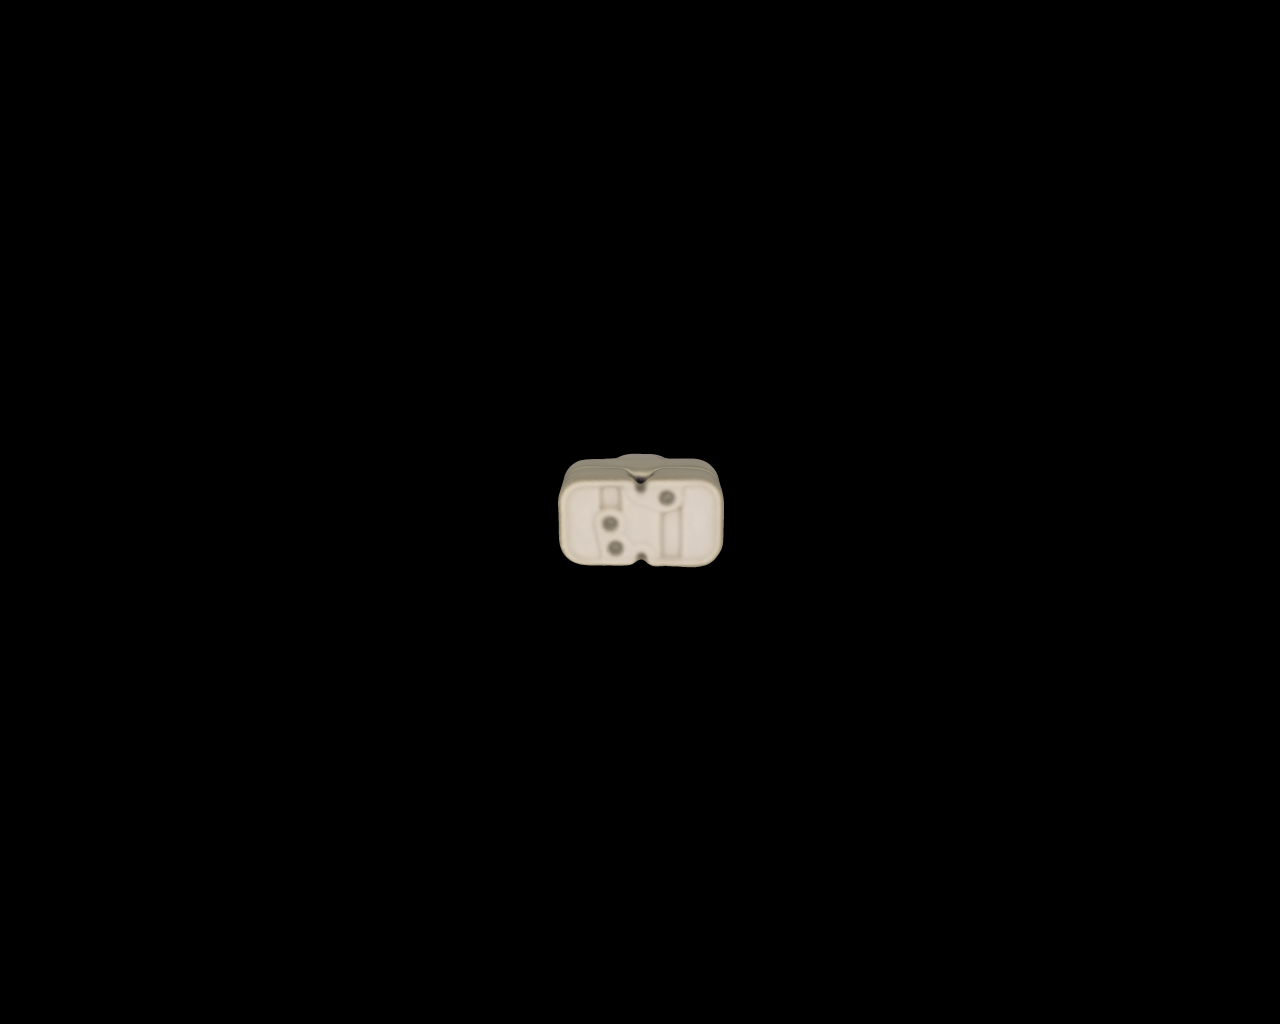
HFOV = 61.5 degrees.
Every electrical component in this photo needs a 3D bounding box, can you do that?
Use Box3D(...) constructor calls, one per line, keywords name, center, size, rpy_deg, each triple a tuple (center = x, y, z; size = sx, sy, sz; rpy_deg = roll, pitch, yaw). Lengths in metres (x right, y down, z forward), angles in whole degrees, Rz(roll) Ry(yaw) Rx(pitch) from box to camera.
Box3D(name="electrical component", center=(0.001, -0.003, 0.650), size=(0.095, 0.053, 0.059), rpy_deg=(0, 17, 0))
